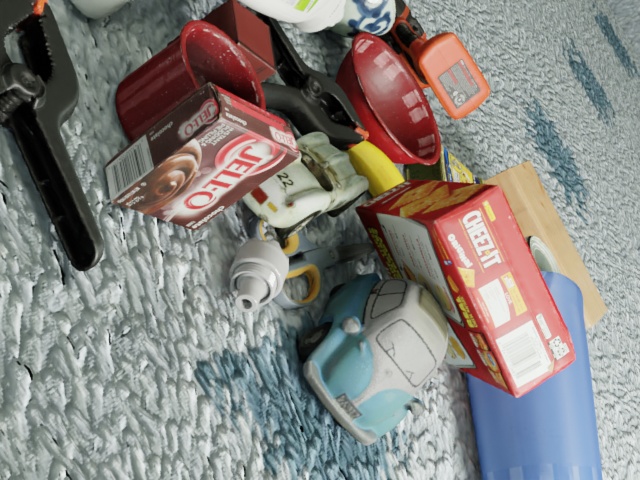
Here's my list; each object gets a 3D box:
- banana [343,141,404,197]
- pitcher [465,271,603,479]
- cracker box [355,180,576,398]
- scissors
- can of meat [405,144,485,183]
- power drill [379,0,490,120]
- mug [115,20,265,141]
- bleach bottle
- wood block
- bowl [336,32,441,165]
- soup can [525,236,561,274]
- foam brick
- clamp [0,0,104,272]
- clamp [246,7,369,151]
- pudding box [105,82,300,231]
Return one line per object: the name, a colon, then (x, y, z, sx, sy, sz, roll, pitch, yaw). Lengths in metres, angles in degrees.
banana: (0.070, -0.029, 1.087, 0.069, 0.037, 0.198, -24, 82, -34)
pitcher: (0.210, 0.165, 1.058, 0.149, 0.145, 0.243, 26, 46, -30)
cracker box: (0.123, 0.032, 0.941, 0.164, 0.072, 0.214, 63, -11, -11)
scissors: (-0.006, 0.001, 0.950, 0.096, 0.016, 0.201, 58, 28, -6)
can of meat: (0.142, -0.049, 1.200, 0.083, 0.058, 0.102, 38, 35, -34)
power drill: (0.113, -0.229, 1.238, 0.184, 0.057, 0.188, 48, 5, -34)
mug: (-0.097, -0.110, 0.830, 0.117, 0.082, 0.093, -20, 82, -61)
bleach bottle: (-0.035, -0.237, 0.949, 0.068, 0.102, 0.250, 36, 5, 20)
wood block: (0.249, 0.019, 1.277, 0.206, 0.091, 0.090, 63, 28, 3)
bowl: (0.064, -0.142, 1.153, 0.162, 0.055, 0.162, 39, 35, -35)
soup can: (0.202, 0.045, 1.162, 0.068, 0.102, 0.068, 39, 36, -35)
foam brick: (-0.083, -0.153, 0.898, 0.052, 0.078, 0.051, 30, 40, -47)
clamp: (-0.206, -0.094, 0.683, 0.164, 0.036, 0.210, 32, 37, -42)
clamp: (-0.023, -0.134, 1.010, 0.171, 0.039, 0.120, 42, 50, -23)
pudding box: (-0.085, -0.057, 0.768, 0.089, 0.114, 0.039, 21, 45, -50)
